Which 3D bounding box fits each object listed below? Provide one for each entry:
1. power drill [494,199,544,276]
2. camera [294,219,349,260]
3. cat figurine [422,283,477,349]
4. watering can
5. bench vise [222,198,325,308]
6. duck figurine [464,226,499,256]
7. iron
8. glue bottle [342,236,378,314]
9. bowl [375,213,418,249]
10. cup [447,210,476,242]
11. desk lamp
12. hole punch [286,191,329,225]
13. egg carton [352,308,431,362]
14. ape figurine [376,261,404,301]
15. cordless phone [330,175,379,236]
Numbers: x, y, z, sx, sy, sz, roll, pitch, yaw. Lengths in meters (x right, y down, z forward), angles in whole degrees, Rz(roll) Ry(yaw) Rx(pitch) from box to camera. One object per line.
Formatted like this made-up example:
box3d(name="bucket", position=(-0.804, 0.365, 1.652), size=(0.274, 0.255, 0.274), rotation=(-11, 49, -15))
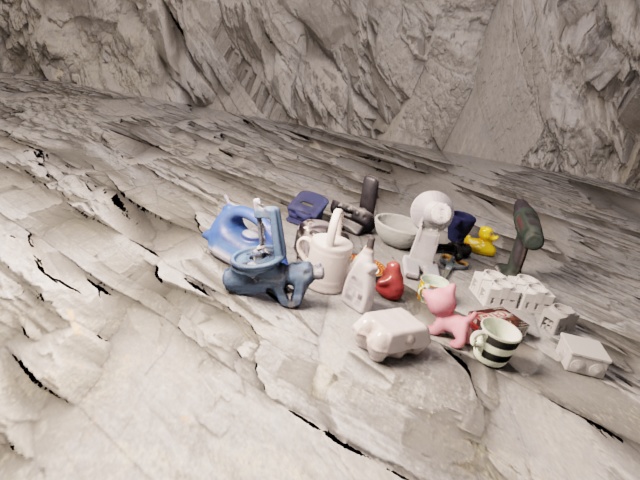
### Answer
box3d(name="power drill", position=(0.577, 0.006, 1.659), size=(0.075, 0.208, 0.229), rotation=(12, 21, -1))
box3d(name="camera", position=(0.014, 0.005, 1.495), size=(0.137, 0.101, 0.143), rotation=(4, 22, -22))
box3d(name="cat figurine", position=(0.279, 0.154, 1.235), size=(0.127, 0.118, 0.067), rotation=(26, 25, 33))
box3d(name="watering can", position=(0.035, 0.021, 1.335), size=(0.173, 0.194, 0.101), rotation=(8, 21, -10))
box3d(name="bench vise", position=(-0.093, 0.023, 1.221), size=(0.208, 0.220, 0.121), rotation=(5, 22, -18))
box3d(name="duck figurine", position=(0.516, -0.003, 1.821), size=(0.104, 0.086, 0.078), rotation=(16, 21, 11))
box3d(name="iron", position=(-0.157, -0.007, 1.374), size=(0.257, 0.141, 0.119), rotation=(24, 24, 29))
box3d(name="glue bottle", position=(0.097, 0.072, 1.266), size=(0.037, 0.173, 0.077), rotation=(-7, 28, -41))
box3d(name="bowl", position=(0.239, -0.019, 1.721), size=(0.167, 0.075, 0.167), rotation=(11, 21, -4))
box3d(name="cup", position=(0.447, -0.036, 1.853), size=(0.091, 0.095, 0.118), rotation=(20, 22, 20))
box3d(name="desk lamp", position=(0.301, -0.018, 1.559), size=(0.118, 0.213, 0.203), rotation=(12, 21, 0))
box3d(name="hole punch", position=(-0.037, -0.093, 1.734), size=(0.108, 0.091, 0.101), rotation=(20, 22, 19))
box3d(name="egg carton", position=(0.144, 0.188, 1.139), size=(0.151, 0.069, 0.107), rotation=(-3, 26, -35))
box3d(name="ape figurine", position=(0.171, 0.092, 1.371), size=(0.078, 0.092, 0.076), rotation=(-1, 25, -32))
box3d(name="cordless phone", position=(0.111, -0.121, 1.757), size=(0.147, 0.185, 0.094), rotation=(21, 23, 23))
